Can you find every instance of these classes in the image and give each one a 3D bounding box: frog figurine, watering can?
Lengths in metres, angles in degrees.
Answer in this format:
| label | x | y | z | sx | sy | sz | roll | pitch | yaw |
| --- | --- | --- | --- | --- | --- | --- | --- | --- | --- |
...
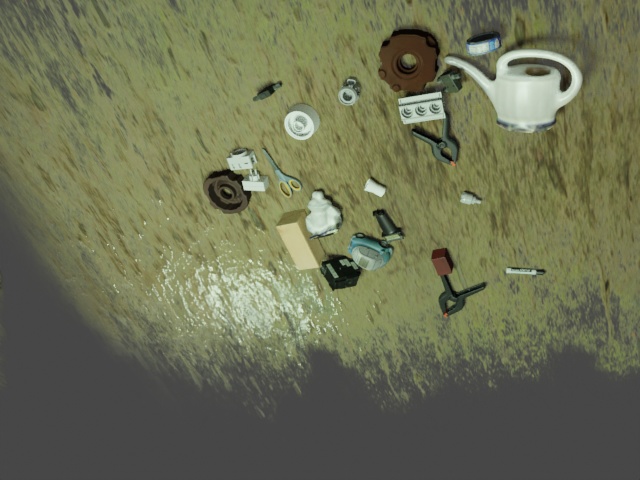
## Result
| label | x | y | z | sx | sy | sz | roll | pitch | yaw |
| --- | --- | --- | --- | --- | --- | --- | --- | --- | --- |
| frog figurine | 0.006 | -0.091 | 1.817 | 0.136 | 0.123 | 0.160 | -21 | 79 | 42 |
| watering can | 0.506 | -0.399 | 1.372 | 0.349 | 0.106 | 0.219 | 13 | 132 | 31 |
